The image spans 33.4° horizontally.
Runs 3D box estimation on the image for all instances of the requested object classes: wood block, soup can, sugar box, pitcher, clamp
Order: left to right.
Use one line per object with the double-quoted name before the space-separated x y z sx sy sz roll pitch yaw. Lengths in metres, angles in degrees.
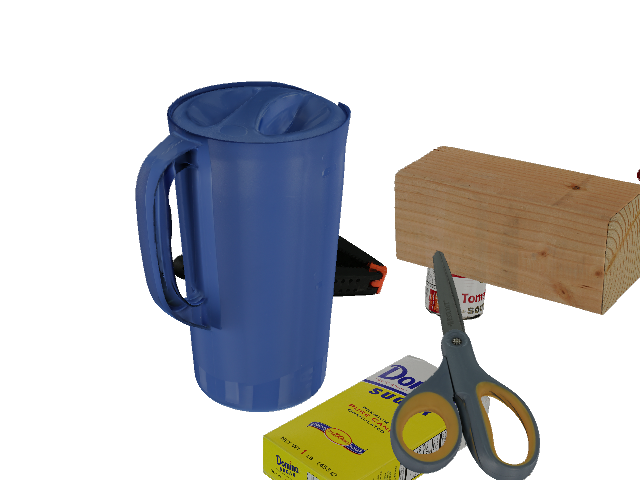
"pitcher" -0.055 0.010 0.818 0.149 0.243 0.145 1 26 -1
"clamp" -0.040 0.016 1.069 0.210 0.036 0.164 20 34 6
"sugar box" 0.048 0.158 0.873 0.175 0.048 0.093 -26 38 -37
"soup can" 0.155 0.031 1.207 0.068 0.102 0.068 3 15 -1
"wood block" 0.177 -0.015 0.962 0.206 0.090 0.090 15 31 34

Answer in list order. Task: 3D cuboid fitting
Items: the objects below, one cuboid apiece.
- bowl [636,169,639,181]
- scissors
"bowl" 0.381 -0.033 1.009 0.162 0.055 0.162 -1 20 0
"scissors" 0.071 0.077 0.682 0.096 0.016 0.202 -12 40 -13
